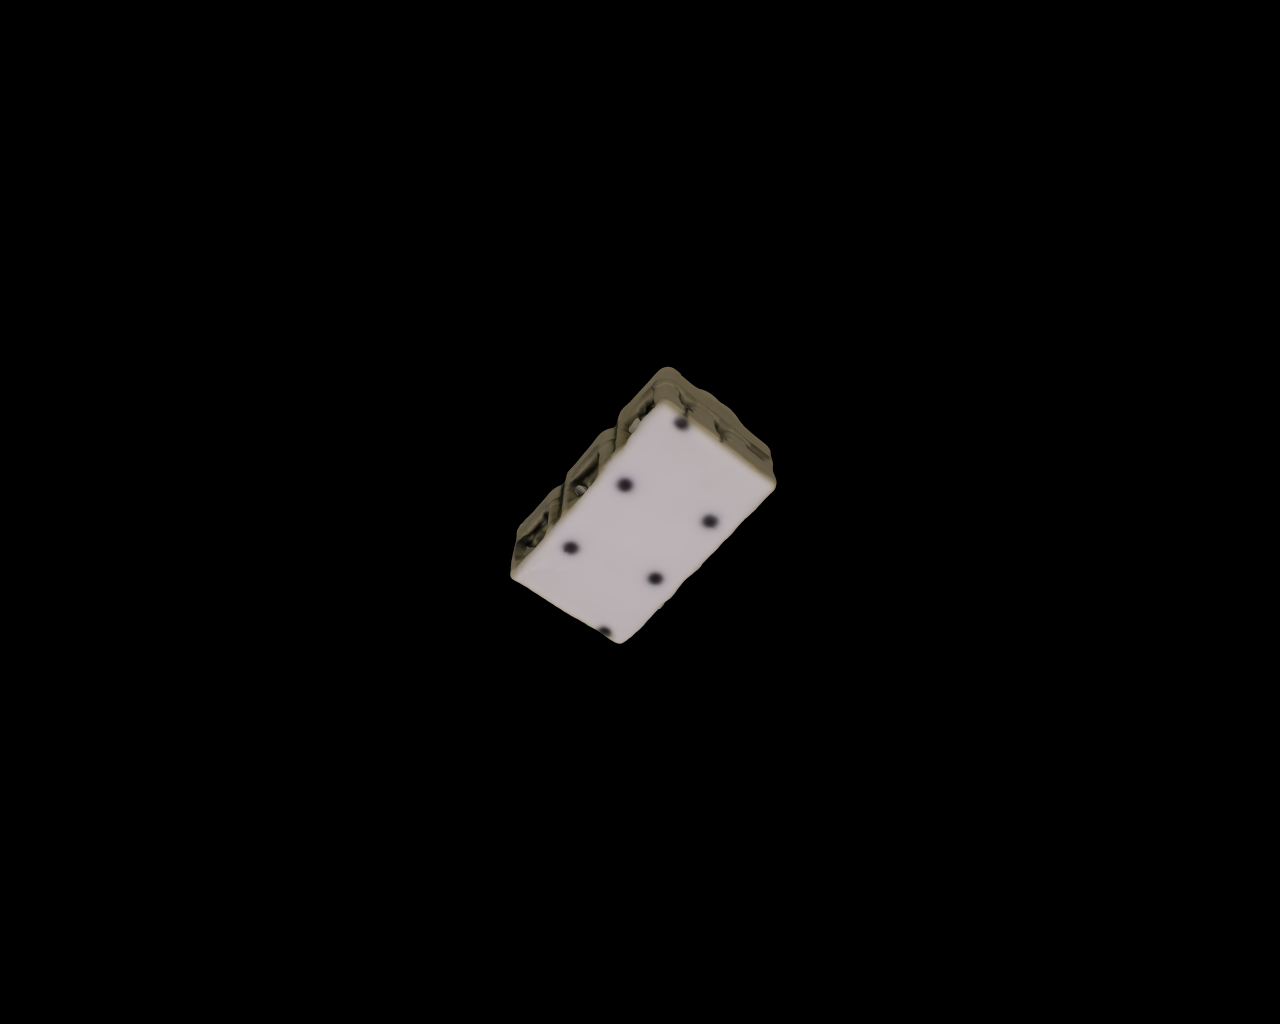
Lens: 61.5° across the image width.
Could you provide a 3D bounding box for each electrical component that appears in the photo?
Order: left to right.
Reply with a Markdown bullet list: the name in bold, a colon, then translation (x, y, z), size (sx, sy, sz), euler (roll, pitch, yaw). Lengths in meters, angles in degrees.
- **electrical component**: translation (0.001, -0.003, 0.650), size (0.089, 0.150, 0.062), euler (36, 24, -18)
